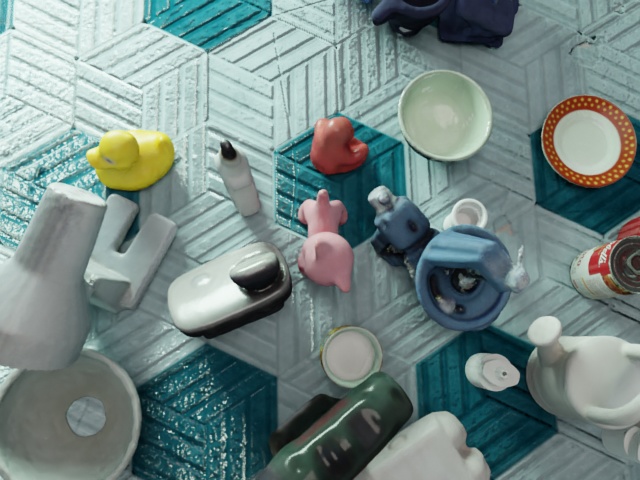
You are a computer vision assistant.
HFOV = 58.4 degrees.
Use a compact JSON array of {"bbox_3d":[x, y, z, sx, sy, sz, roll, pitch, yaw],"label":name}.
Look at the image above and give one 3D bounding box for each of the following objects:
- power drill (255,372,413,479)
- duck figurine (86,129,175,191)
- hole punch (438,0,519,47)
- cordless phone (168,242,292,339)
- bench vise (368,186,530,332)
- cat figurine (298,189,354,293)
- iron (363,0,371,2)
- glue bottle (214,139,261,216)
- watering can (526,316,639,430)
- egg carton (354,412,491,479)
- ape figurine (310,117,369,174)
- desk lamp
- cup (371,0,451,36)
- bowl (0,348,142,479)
[{"bbox_3d":[-0.008,0.228,0.599,0.230,0.208,0.075,-40,84,-8],"label":"power drill"},{"bbox_3d":[-0.236,-0.108,0.707,0.104,0.086,0.077,-20,82,-6],"label":"duck figurine"},{"bbox_3d":[0.218,-0.327,0.765,0.101,0.091,0.109,6,80,-2],"label":"hole punch"},{"bbox_3d":[-0.104,0.050,0.636,0.147,0.185,0.094,-26,82,-7],"label":"cordless phone"},{"bbox_3d":[0.133,0.024,0.635,0.207,0.219,0.121,27,80,2],"label":"bench vise"},{"bbox_3d":[0.006,0.002,0.684,0.067,0.117,0.128,-2,80,-3],"label":"cat figurine"},{"bbox_3d":[0.072,-0.459,0.755,0.118,0.141,0.258,21,80,1],"label":"iron"},{"bbox_3d":[-0.099,-0.081,0.665,0.037,0.173,0.078,-24,82,-6],"label":"glue bottle"},{"bbox_3d":[0.306,0.154,0.635,0.173,0.194,0.101,17,80,0],"label":"watering can"},{"bbox_3d":[0.116,0.275,0.668,0.150,0.069,0.107,-33,83,-8],"label":"egg carton"},{"bbox_3d":[0.022,-0.125,0.720,0.076,0.092,0.078,-35,83,-8],"label":"ape figurine"},{"bbox_3d":[-0.265,0.031,0.617,0.118,0.213,0.203,25,80,2],"label":"desk lamp"},{"bbox_3d":[0.111,-0.305,0.754,0.118,0.095,0.091,-40,84,-8],"label":"cup"},{"bbox_3d":[-0.280,0.205,0.657,0.167,0.074,0.167,1,80,-3],"label":"bowl"}]
